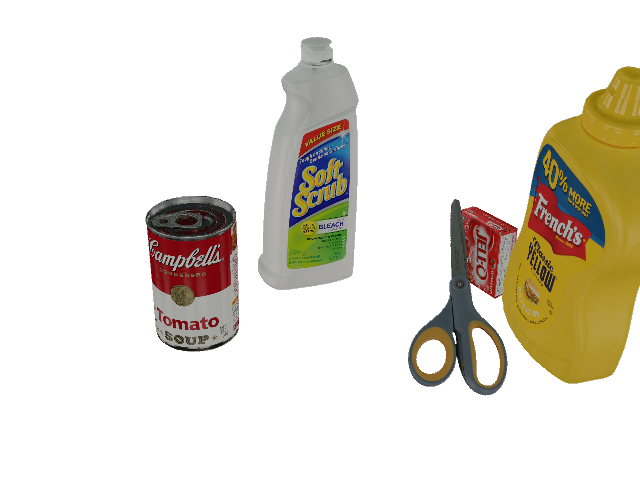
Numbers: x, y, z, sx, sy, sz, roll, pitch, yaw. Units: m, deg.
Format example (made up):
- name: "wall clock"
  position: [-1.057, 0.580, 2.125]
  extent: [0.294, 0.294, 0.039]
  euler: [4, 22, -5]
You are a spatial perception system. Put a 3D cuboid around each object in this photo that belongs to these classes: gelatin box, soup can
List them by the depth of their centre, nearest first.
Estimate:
- name: "soup can"
  position: [-0.097, 0.025, 0.822]
  extent: [0.068, 0.102, 0.068]
  euler: [0, 29, 0]
- name: "gelatin box"
  position: [0.196, 0.013, 1.272]
  extent: [0.030, 0.089, 0.073]
  euler: [-17, 32, -29]

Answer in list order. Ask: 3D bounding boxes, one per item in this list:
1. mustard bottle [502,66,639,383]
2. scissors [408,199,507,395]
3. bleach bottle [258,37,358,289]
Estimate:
- name: "mustard bottle"
  position: [0.156, -0.014, 0.616]
  extent: [0.058, 0.192, 0.096]
  euler: [-7, 42, -16]
- name: "scissors"
  position: [0.112, 0.054, 0.985]
  extent: [0.096, 0.202, 0.016]
  euler: [-14, -31, -4]
- name: "bleach bottle"
  position: [-0.013, -0.078, 1.074]
  extent: [0.102, 0.251, 0.068]
  euler: [-8, 28, -17]
